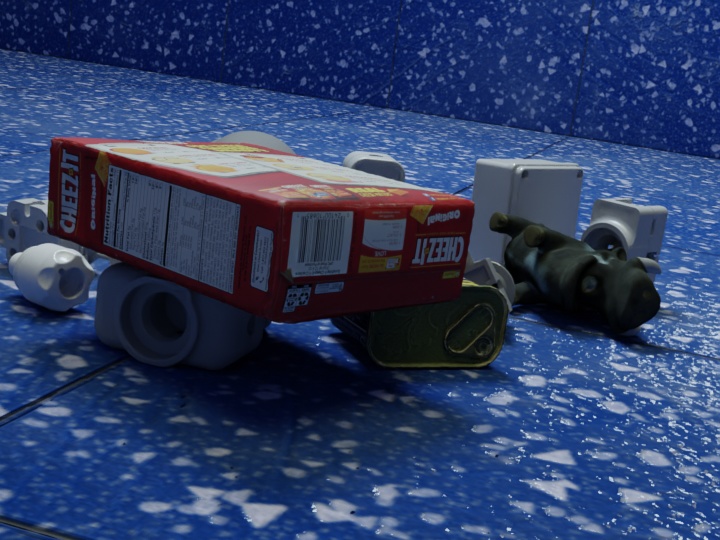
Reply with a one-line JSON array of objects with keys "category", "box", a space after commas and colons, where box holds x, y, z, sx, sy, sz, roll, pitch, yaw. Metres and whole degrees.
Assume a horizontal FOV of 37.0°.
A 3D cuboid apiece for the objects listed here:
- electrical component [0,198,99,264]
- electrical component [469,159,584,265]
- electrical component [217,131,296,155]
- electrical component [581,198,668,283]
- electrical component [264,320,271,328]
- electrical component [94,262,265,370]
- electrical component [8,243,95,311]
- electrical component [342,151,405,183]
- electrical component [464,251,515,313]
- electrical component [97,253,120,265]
[{"category": "electrical component", "box": [-0.233, -0.027, 0.828, 0.078, 0.058, 0.057, 16, 18, 33]}, {"category": "electrical component", "box": [0.160, -0.053, 1.049, 0.109, 0.108, 0.056, -5, 15, -44]}, {"category": "electrical component", "box": [-0.105, -0.067, 0.973, 0.108, 0.108, 0.060, 9, 19, 6]}, {"category": "electrical component", "box": [0.236, -0.017, 0.978, 0.056, 0.089, 0.050, -5, 18, -43]}, {"category": "electrical component", "box": [-0.090, 0.017, 0.743, 0.055, 0.045, 0.045, 2, 14, -21]}, {"category": "electrical component", "box": [-0.114, 0.026, 0.670, 0.095, 0.053, 0.059, 11, 13, 16]}, {"category": "electrical component", "box": [-0.216, 0.003, 0.738, 0.062, 0.043, 0.043, 15, 15, 37]}, {"category": "electrical component", "box": [0.008, -0.064, 1.039, 0.054, 0.095, 0.059, 5, 13, -11]}, {"category": "electrical component", "box": [0.094, 0.017, 0.829, 0.048, 0.066, 0.055, -25, -3, 15]}, {"category": "electrical component", "box": [-0.158, -0.005, 0.793, 0.076, 0.047, 0.083, 14, 14, 26]}]
